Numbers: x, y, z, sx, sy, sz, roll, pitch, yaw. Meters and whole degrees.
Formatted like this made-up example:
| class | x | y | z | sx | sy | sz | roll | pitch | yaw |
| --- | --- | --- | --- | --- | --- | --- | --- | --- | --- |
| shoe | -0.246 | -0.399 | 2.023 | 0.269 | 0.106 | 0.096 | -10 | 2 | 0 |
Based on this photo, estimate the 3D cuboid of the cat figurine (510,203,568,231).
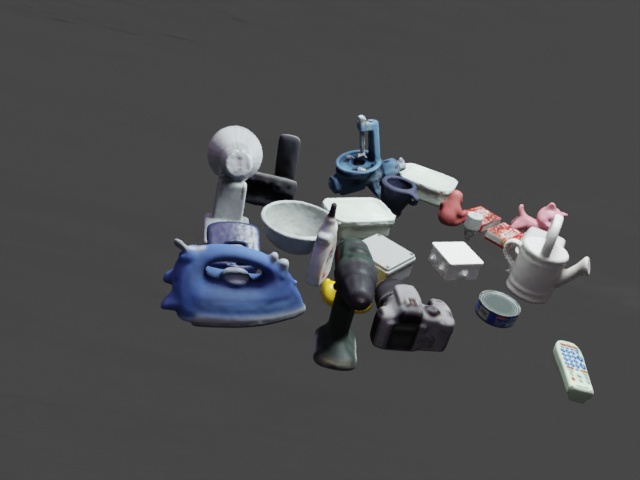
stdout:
| class | x | y | z | sx | sy | sz | roll | pitch | yaw |
| --- | --- | --- | --- | --- | --- | --- | --- | --- | --- |
| cat figurine | 0.573 | -0.054 | 1.496 | 0.127 | 0.118 | 0.067 | 20 | 31 | 11 |

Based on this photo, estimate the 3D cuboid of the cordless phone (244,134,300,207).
| class | x | y | z | sx | sy | sz | roll | pitch | yaw |
| --- | --- | --- | --- | --- | --- | --- | --- | --- | --- |
| cordless phone | -0.120 | -0.175 | 1.362 | 0.147 | 0.185 | 0.094 | 11 | 30 | -3 |

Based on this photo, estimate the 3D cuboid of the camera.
| class | x | y | z | sx | sy | sz | roll | pitch | yaw |
| --- | --- | --- | --- | --- | --- | --- | --- | --- | --- |
| camera | 0.161 | 0.125 | 1.053 | 0.143 | 0.101 | 0.136 | 6 | 31 | -12 |

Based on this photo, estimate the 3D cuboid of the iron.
| class | x | y | z | sx | sy | sz | roll | pitch | yaw |
| --- | --- | --- | --- | --- | --- | --- | --- | --- | --- |
| iron | -0.140 | 0.065 | 0.996 | 0.259 | 0.141 | 0.118 | 4 | 31 | -16 |

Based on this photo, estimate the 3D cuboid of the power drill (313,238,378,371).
| class | x | y | z | sx | sy | sz | roll | pitch | yaw |
| --- | --- | --- | --- | --- | --- | --- | --- | --- | --- |
| power drill | 0.045 | 0.106 | 0.933 | 0.075 | 0.208 | 0.229 | 10 | 30 | -5 |

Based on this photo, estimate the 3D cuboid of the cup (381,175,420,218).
| class | x | y | z | sx | sy | sz | roll | pitch | yaw |
| --- | --- | --- | --- | --- | --- | --- | --- | --- | --- |
| cup | 0.199 | -0.098 | 1.447 | 0.092 | 0.095 | 0.117 | -14 | 39 | -37 |

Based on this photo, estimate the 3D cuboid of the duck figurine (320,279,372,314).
| class | x | y | z | sx | sy | sz | roll | pitch | yaw |
| --- | --- | --- | --- | --- | --- | --- | --- | --- | --- |
| duck figurine | 0.056 | 0.086 | 1.092 | 0.104 | 0.086 | 0.077 | 14 | 30 | 2 |

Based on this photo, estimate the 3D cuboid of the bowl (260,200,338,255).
| class | x | y | z | sx | sy | sz | roll | pitch | yaw |
| --- | --- | --- | --- | --- | --- | --- | --- | --- | --- |
| bowl | -0.049 | -0.016 | 1.234 | 0.167 | 0.075 | 0.167 | 10 | 30 | -6 |

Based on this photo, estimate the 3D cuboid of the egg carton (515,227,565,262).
| class | x | y | z | sx | sy | sz | roll | pitch | yaw |
| --- | --- | --- | --- | --- | --- | --- | --- | --- | --- |
| egg carton | 0.534 | 0.028 | 1.392 | 0.107 | 0.069 | 0.151 | 24 | 32 | 19 |

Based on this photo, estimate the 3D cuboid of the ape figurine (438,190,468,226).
| class | x | y | z | sx | sy | sz | roll | pitch | yaw |
| --- | --- | --- | --- | --- | --- | --- | --- | --- | --- |
| ape figurine | 0.347 | -0.086 | 1.488 | 0.076 | 0.092 | 0.077 | -16 | 41 | -40 |

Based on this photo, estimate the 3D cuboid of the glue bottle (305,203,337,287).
| class | x | y | z | sx | sy | sz | roll | pitch | yaw |
| --- | --- | --- | --- | --- | --- | --- | --- | --- | --- |
| glue bottle | 0.010 | 0.004 | 1.125 | 0.037 | 0.173 | 0.078 | 18 | 31 | 10 |

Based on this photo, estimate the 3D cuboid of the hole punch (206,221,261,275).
| class | x | y | z | sx | sy | sz | roll | pitch | yaw |
| --- | --- | --- | --- | --- | --- | --- | --- | --- | --- |
| hole punch | -0.165 | 0.024 | 1.105 | 0.109 | 0.091 | 0.101 | 2 | 32 | -18 |

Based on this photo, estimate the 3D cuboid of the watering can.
| class | x | y | z | sx | sy | sz | roll | pitch | yaw |
| --- | --- | --- | --- | --- | --- | --- | --- | --- | --- |
| watering can | 0.490 | 0.036 | 1.238 | 0.173 | 0.194 | 0.101 | 13 | 30 | 0 |

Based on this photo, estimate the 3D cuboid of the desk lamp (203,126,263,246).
| class | x | y | z | sx | sy | sz | roll | pitch | yaw |
| --- | --- | --- | --- | --- | --- | --- | --- | --- | --- |
| desk lamp | -0.183 | -0.117 | 1.213 | 0.118 | 0.213 | 0.203 | 5 | 31 | -13 |

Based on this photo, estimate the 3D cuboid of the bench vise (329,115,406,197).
| class | x | y | z | sx | sy | sz | roll | pitch | yaw |
| --- | --- | --- | --- | --- | --- | --- | --- | --- | --- |
| bench vise | 0.131 | -0.225 | 1.510 | 0.208 | 0.220 | 0.121 | -15 | 40 | -39 |
